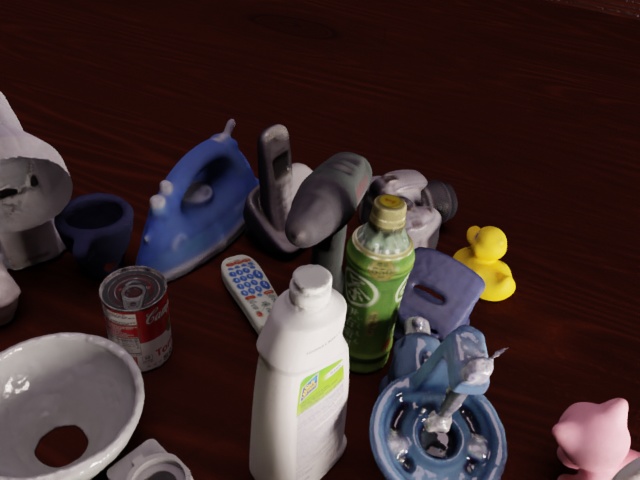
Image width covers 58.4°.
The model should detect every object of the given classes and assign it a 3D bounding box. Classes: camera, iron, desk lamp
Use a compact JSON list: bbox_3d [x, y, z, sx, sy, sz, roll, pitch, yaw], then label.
[{"bbox_3d":[0.145,-0.048,0.854,0.137,0.101,0.142,-11,42,-22],"label":"camera"},{"bbox_3d":[-0.175,-0.058,0.783,0.118,0.141,0.259,18,40,14],"label":"iron"},{"bbox_3d":[-0.382,-0.066,0.702,0.118,0.213,0.202,-19,45,-29],"label":"desk lamp"}]

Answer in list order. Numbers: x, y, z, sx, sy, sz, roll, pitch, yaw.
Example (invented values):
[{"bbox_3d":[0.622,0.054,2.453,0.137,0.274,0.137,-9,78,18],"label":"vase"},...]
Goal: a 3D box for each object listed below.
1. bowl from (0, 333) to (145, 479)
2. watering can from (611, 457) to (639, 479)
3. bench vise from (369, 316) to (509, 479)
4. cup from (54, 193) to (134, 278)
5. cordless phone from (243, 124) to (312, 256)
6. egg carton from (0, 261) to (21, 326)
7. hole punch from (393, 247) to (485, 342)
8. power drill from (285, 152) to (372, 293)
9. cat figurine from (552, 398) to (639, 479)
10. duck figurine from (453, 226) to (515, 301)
[{"bbox_3d":[-0.248,0.171,0.536,0.167,0.075,0.167,5,38,-3],"label":"bowl"},{"bbox_3d":[0.249,0.240,0.432,0.100,0.194,0.173,20,40,17],"label":"watering can"},{"bbox_3d":[0.094,0.136,0.518,0.122,0.220,0.207,-7,40,-17],"label":"bench vise"},{"bbox_3d":[-0.279,0.010,0.718,0.092,0.095,0.117,2,38,-6],"label":"cup"},{"bbox_3d":[-0.040,-0.085,0.802,0.094,0.185,0.148,23,41,19],"label":"cordless phone"},{"bbox_3d":[-0.423,0.051,0.664,0.107,0.069,0.150,-28,50,-36],"label":"egg carton"},{"bbox_3d":[0.135,0.076,0.703,0.108,0.091,0.101,29,43,25],"label":"hole punch"},{"bbox_3d":[0.006,0.002,0.681,0.075,0.208,0.230,14,39,9],"label":"power drill"},{"bbox_3d":[0.278,0.202,0.547,0.127,0.118,0.067,17,39,12],"label":"cat figurine"},{"bbox_3d":[0.232,0.025,0.788,0.078,0.086,0.104,-12,42,-22],"label":"duck figurine"}]
